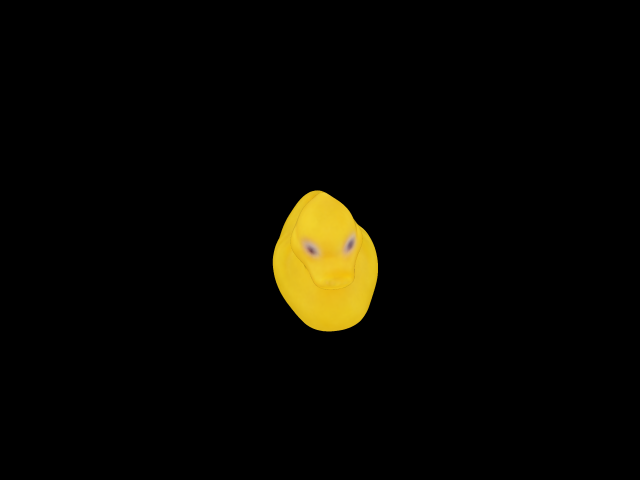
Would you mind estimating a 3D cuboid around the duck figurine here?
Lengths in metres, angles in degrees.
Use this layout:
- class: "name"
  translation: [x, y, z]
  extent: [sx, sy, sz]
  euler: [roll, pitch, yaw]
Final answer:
- class: "duck figurine"
  translation: [0.004, 0.001, 0.400]
  extent: [0.077, 0.086, 0.104]
  euler: [-7, 58, -4]
